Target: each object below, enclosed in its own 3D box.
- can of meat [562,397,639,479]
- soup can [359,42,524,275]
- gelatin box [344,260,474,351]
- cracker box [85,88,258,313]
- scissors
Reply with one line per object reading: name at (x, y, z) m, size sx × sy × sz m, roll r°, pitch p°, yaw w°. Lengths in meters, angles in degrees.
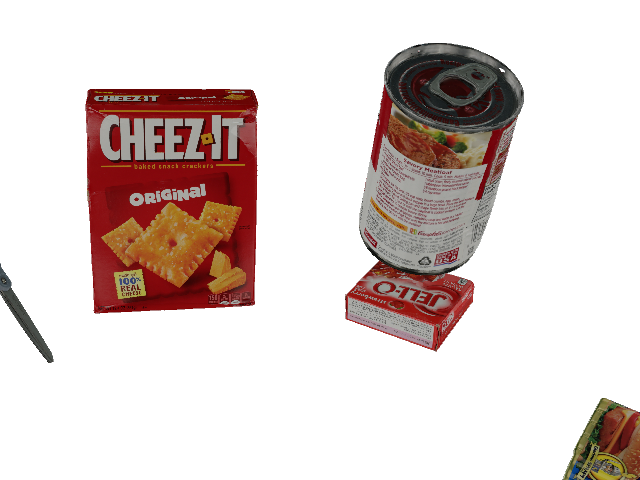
can of meat at (0.230, 0.171, 0.786) m, size 0.084 × 0.057 × 0.101 m, roll 22°, pitch 40°, yaw 23°
soup can at (0.059, -0.040, 0.546) m, size 0.068 × 0.068 × 0.102 m, roll 0°, pitch -44°, yaw -9°
gelatin box at (0.076, 0.051, 0.913) m, size 0.089 × 0.030 × 0.073 m, roll 17°, pitch 37°, yaw 25°
cracker box at (-0.145, -0.038, 1.053) m, size 0.164 × 0.214 × 0.072 m, roll -1°, pitch 21°, yaw -9°
scissors at (-0.325, 0.026, 1.090) m, size 0.016 × 0.201 × 0.096 m, roll -26°, pitch 26°, yaw 24°
